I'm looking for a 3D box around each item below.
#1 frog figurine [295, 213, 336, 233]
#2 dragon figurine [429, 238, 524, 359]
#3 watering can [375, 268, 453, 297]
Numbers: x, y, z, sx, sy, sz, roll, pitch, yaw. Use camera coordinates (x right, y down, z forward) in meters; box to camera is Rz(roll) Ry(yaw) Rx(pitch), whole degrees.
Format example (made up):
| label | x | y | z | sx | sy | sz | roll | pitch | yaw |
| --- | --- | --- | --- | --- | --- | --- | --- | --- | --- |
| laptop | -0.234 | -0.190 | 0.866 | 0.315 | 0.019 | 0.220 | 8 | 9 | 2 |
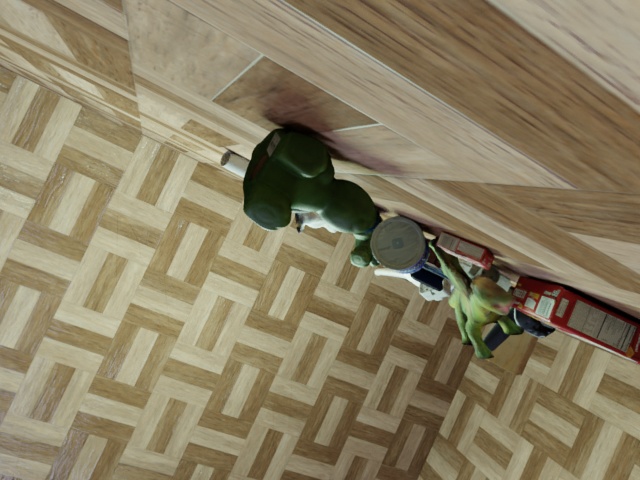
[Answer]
| label | x | y | z | sx | sy | sz | roll | pitch | yaw |
| --- | --- | --- | --- | --- | --- | --- | --- | --- | --- |
| frog figurine | 0.005 | -0.079 | 1.569 | 0.159 | 0.124 | 0.136 | -11 | -12 | 2 |
| dragon figurine | 0.304 | 0.096 | 1.092 | 0.122 | 0.241 | 0.413 | -28 | 13 | -3 |
| watering can | 0.366 | 0.127 | 1.867 | 0.223 | 0.105 | 0.344 | 27 | -21 | -20 |
